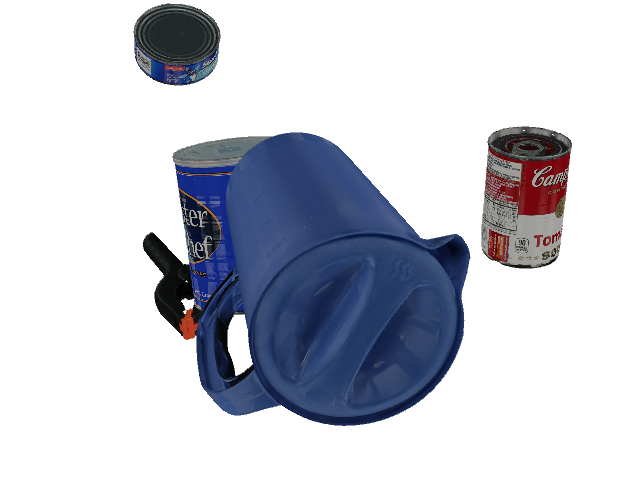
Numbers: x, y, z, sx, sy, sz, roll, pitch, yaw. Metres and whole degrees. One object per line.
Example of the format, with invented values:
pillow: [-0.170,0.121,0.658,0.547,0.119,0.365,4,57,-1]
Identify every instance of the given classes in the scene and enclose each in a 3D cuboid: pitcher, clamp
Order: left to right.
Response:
clamp: [-0.129,0.039,1.165,0.120,0.039,0.171,-13,40,-3]
pitcher: [-0.009,0.016,0.742,0.149,0.145,0.243,6,22,-15]

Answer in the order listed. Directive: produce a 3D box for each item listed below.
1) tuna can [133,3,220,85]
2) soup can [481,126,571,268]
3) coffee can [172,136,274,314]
tuna can: [-0.144,-0.197,1.073,0.086,0.086,0.034,0,-36,-9]
soup can: [0.171,-0.036,0.894,0.068,0.102,0.068,0,26,0]
coffee can: [-0.073,-0.016,0.964,0.103,0.140,0.103,-6,15,1]
